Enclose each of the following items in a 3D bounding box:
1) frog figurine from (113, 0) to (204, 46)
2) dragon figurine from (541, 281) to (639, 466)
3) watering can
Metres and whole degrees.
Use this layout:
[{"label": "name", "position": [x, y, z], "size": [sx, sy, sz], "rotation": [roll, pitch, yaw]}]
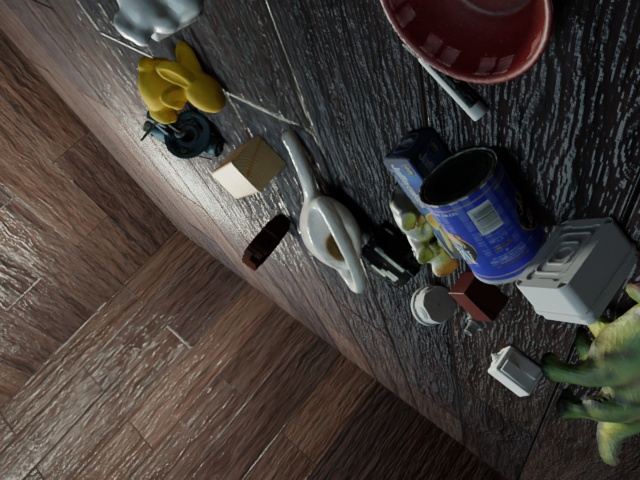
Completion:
[{"label": "frog figurine", "position": [-0.219, -0.345, 0.681], "size": [0.136, 0.161, 0.122], "rotation": [46, 162, -16]}, {"label": "dragon figurine", "position": [0.429, 0.185, 0.639], "size": [0.242, 0.124, 0.404], "rotation": [1, 131, 49]}, {"label": "watering can", "position": [0.003, -0.053, 1.050], "size": [0.347, 0.104, 0.224], "rotation": [65, 171, -4]}]
